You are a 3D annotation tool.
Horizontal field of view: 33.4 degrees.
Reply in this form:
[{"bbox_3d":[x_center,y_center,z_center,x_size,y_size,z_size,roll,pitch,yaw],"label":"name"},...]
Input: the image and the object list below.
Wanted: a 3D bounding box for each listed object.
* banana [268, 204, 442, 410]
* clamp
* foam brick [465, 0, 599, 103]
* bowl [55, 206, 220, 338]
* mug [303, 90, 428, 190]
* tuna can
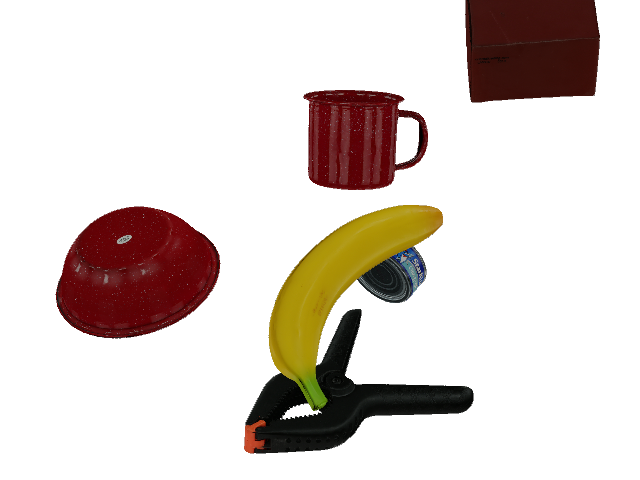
[{"bbox_3d":[0.017,0.030,0.752,0.069,0.197,0.037,37,-34,-2],"label":"banana"},{"bbox_3d":[0.024,0.141,0.960,0.165,0.036,0.209,28,39,34],"label":"clamp"},{"bbox_3d":[0.130,-0.123,0.660,0.078,0.051,0.053,-2,-35,7],"label":"foam brick"},{"bbox_3d":[-0.179,0.017,1.012,0.162,0.055,0.162,-7,41,5],"label":"bowl"},{"bbox_3d":[0.042,-0.094,0.995,0.117,0.081,0.093,1,15,-2],"label":"mug"},{"bbox_3d":[0.076,0.030,1.224,0.086,0.086,0.033,0,38,47],"label":"tuna can"}]
